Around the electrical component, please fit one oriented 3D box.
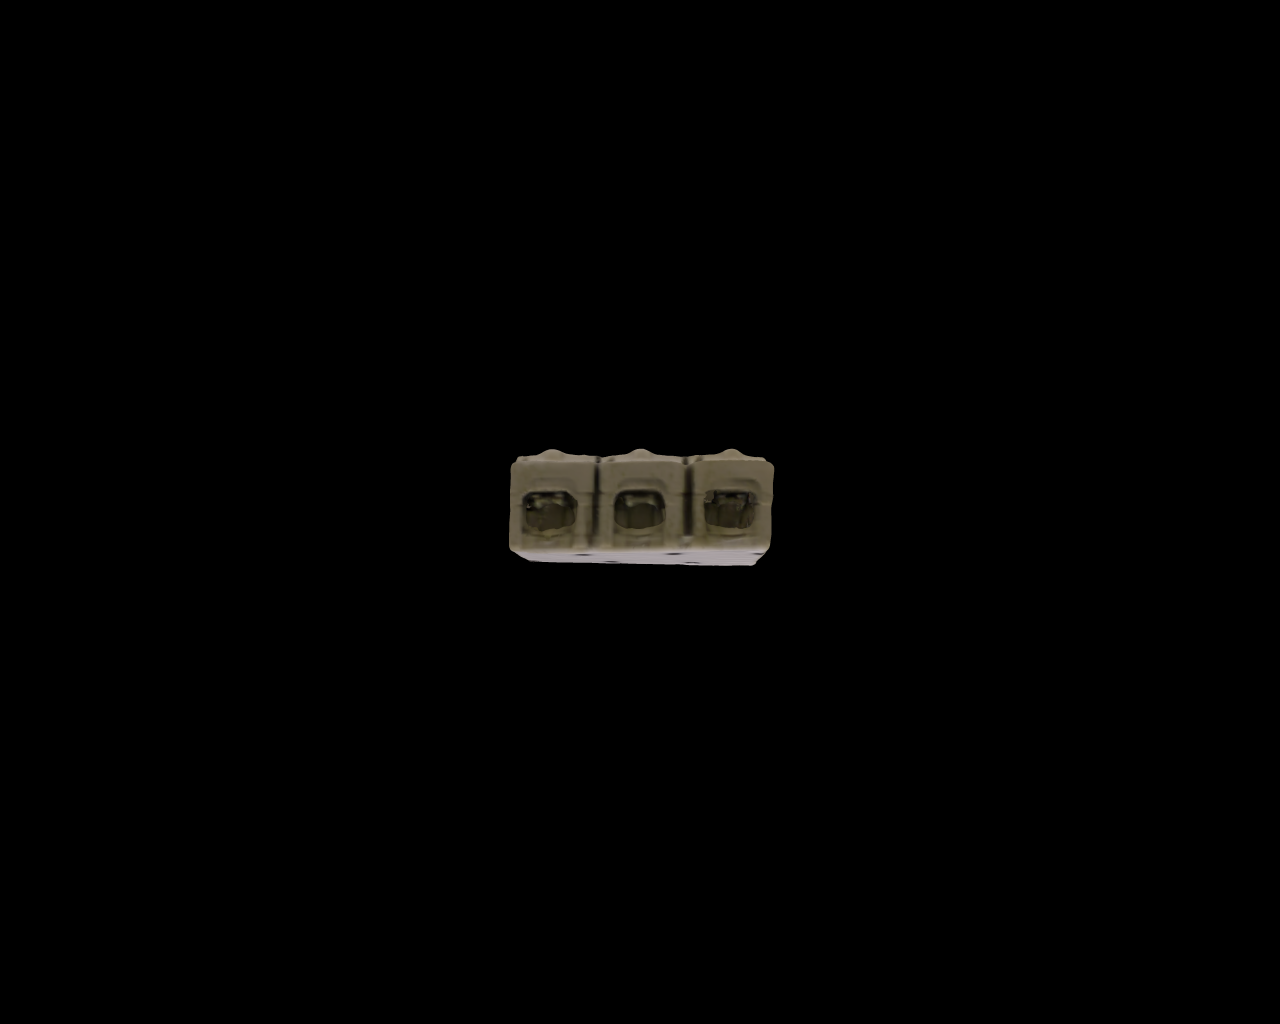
[{"bbox_3d":[0.001,-0.003,0.650,0.150,0.061,0.089,0,-7,0],"label":"electrical component"}]
